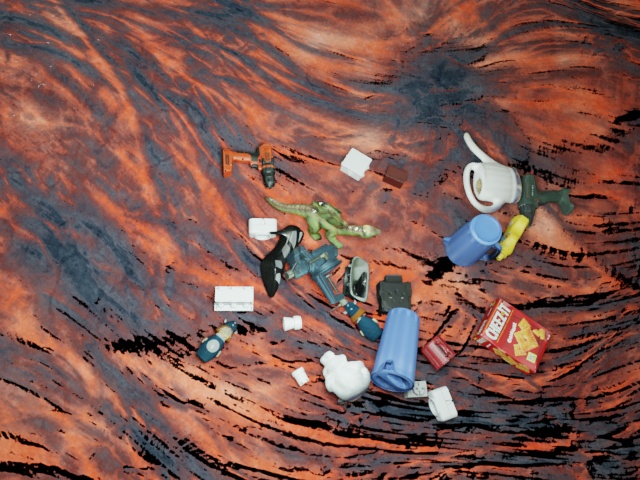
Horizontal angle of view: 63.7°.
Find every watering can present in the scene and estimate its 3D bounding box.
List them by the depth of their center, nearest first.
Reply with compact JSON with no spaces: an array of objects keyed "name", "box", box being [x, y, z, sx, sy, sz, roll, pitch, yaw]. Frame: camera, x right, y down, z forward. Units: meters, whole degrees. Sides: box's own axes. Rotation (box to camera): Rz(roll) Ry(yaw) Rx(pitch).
[{"name":"watering can","box":[0.661,-0.260,1.995,0.224,0.102,0.354,6,66,-8]}]

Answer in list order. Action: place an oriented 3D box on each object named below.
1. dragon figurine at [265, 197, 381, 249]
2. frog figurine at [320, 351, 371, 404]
[{"name":"dragon figurine","box":[0.005,-0.087,1.733,0.410,0.239,0.124,23,71,-2]},{"name":"frog figurine","box":[0.075,0.411,1.587,0.137,0.122,0.160,-30,86,-1]}]
